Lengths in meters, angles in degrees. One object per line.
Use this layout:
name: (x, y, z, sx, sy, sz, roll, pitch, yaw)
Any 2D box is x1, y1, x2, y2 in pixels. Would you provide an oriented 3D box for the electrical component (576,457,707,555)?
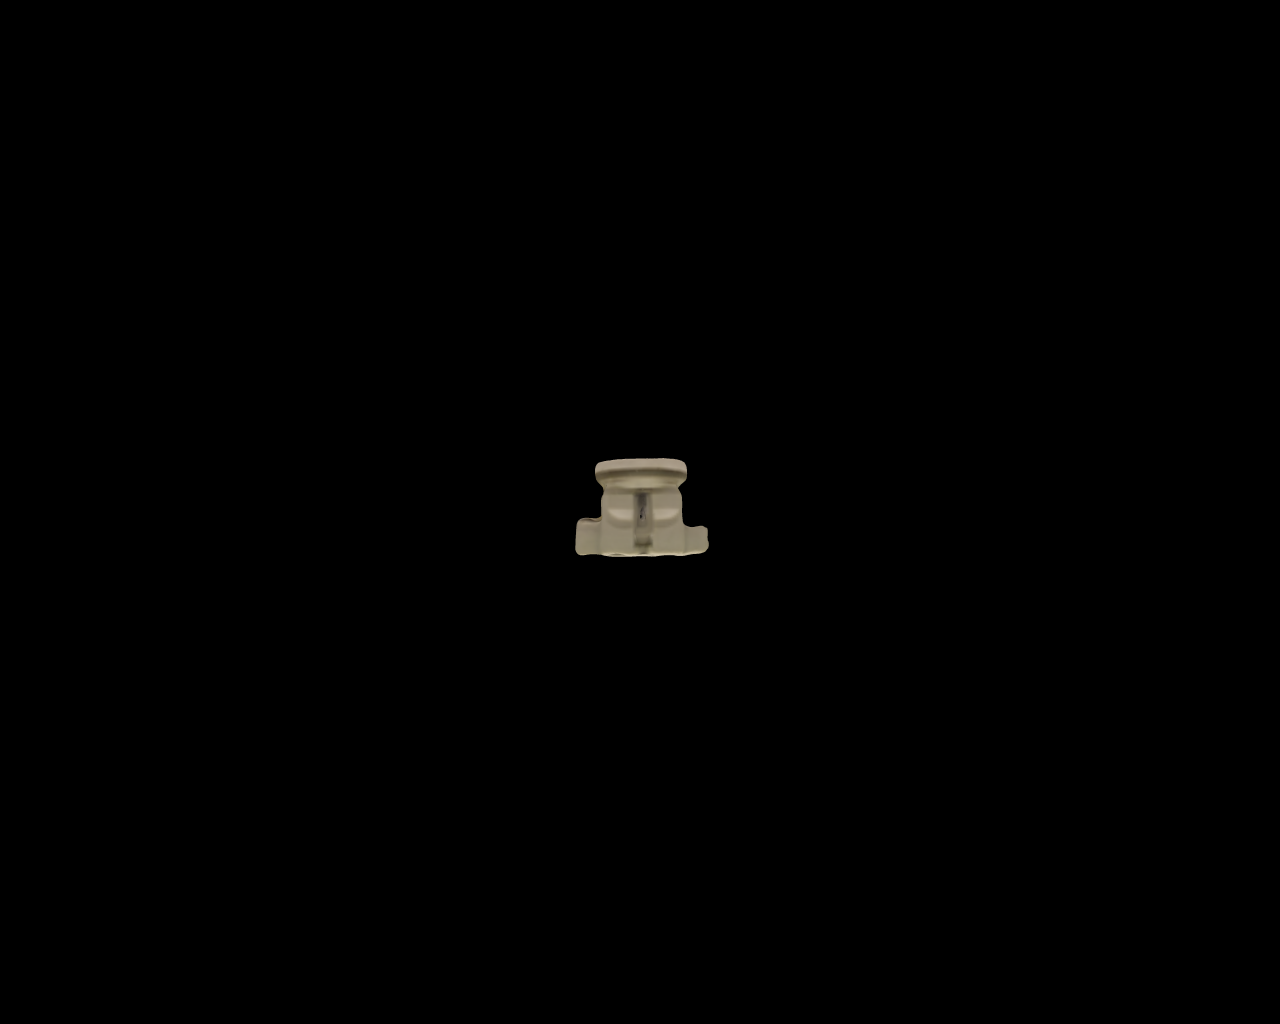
electrical component: (0.001, -0.003, 0.650, 0.078, 0.057, 0.058, 0, -4, -2)
